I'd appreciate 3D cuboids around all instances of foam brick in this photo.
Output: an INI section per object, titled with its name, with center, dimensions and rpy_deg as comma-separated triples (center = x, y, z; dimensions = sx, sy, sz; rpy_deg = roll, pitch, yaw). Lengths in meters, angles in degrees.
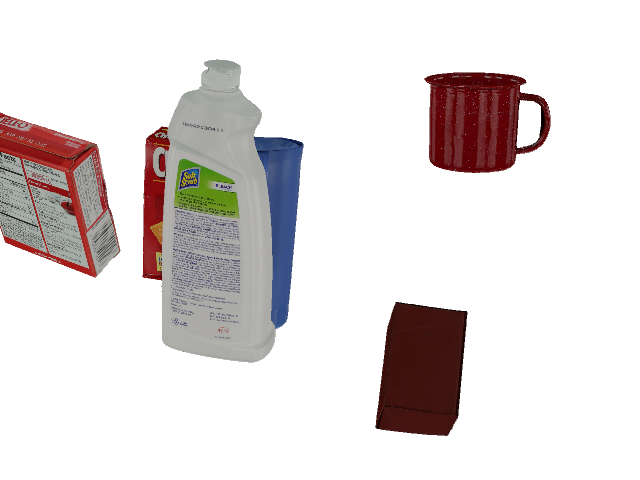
[foam brick]
center = 0.070, 0.089, 0.735
dimensions = 0.051, 0.078, 0.053
rpy_deg = 9, -25, 1

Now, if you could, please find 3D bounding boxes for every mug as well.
[mug]
center = 0.155, -0.110, 0.993
dimensions = 0.117, 0.081, 0.093
rpy_deg = 3, 17, 12

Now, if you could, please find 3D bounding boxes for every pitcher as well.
[pitcher]
center = -0.091, -0.008, 1.337
dimensions = 0.145, 0.243, 0.148
rpy_deg = 11, 16, 35

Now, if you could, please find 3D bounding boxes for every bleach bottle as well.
[bleach bottle]
center = -0.081, -0.025, 0.899
dimensions = 0.102, 0.251, 0.068
rpy_deg = 9, 23, 7

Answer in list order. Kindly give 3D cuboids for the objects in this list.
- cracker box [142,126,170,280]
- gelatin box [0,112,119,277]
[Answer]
[cracker box]
center = -0.165, -0.041, 1.513
dimensions = 0.164, 0.214, 0.072
rpy_deg = 9, 23, 10
[gelatin box]
center = -0.164, -0.028, 0.643
dimensions = 0.073, 0.089, 0.030
rpy_deg = 18, 47, 21
